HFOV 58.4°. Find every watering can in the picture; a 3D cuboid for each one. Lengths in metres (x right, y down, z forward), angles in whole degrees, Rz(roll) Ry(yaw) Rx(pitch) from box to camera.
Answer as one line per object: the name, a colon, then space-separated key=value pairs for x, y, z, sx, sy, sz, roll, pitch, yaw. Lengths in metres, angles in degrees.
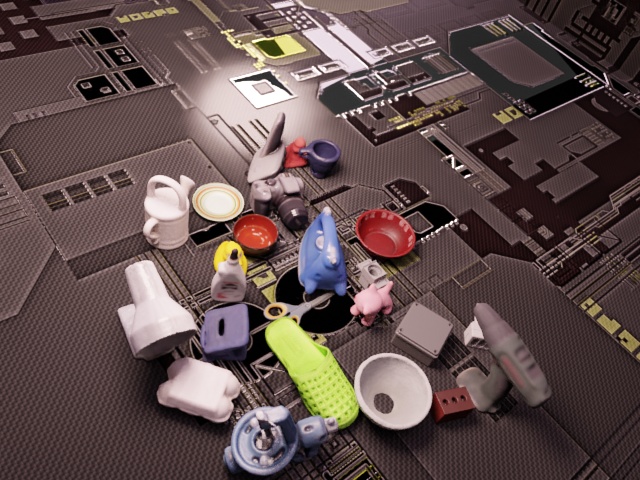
watering can: x=-0.352 y=-0.080 z=1.325 sx=0.101 sy=0.194 sz=0.173 roll=9 pitch=49 yaw=-8

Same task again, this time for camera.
camera: x=-0.094 y=-0.099 z=1.474 sx=0.143 sy=0.101 sz=0.136 roll=-11 pitch=54 yaw=-23

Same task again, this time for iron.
iron: x=0.013 y=0.005 z=1.389 sx=0.119 sy=0.141 sz=0.258 roll=4 pitch=50 yaw=-12

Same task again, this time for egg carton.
egg carton: x=-0.235 y=0.295 z=1.124 sx=0.150 sy=0.069 sz=0.107 roll=18 pitch=48 yaw=0

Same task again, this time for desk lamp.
desk lamp: x=-0.329 y=0.153 z=1.122 sx=0.118 sy=0.213 sz=0.203 roll=-18 pitch=57 yaw=-27

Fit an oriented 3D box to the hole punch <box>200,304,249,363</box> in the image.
hole punch: x=-0.199 y=0.196 z=1.203 sx=0.101 sy=0.091 sz=0.108 roll=3 pitch=50 yaw=-13

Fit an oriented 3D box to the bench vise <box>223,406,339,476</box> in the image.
bench vise: x=-0.067 y=0.336 z=1.035 sx=0.208 sy=0.220 sz=0.121 roll=-24 pitch=60 yaw=-30

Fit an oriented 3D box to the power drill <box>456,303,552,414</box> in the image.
power drill: x=0.375 y=0.271 z=1.220 sx=0.076 sy=0.208 sz=0.229 roll=-23 pitch=60 yaw=-30

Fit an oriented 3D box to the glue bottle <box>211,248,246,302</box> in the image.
glue bottle: x=-0.195 y=0.074 z=1.252 sx=0.078 sy=0.173 sz=0.037 roll=0 pitch=51 yaw=-15

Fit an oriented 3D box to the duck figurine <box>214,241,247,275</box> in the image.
duck figurine: x=-0.206 y=0.038 z=1.338 sx=0.078 sy=0.086 sz=0.104 roll=-10 pitch=54 yaw=-23

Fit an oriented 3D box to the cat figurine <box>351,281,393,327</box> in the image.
cat figurine: x=0.124 y=0.139 z=1.323 sx=0.128 sy=0.118 sz=0.067 roll=-31 pitch=64 yaw=-34

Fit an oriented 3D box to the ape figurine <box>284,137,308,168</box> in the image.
ape figurine: x=-0.064 y=-0.252 z=1.618 sx=0.077 sy=0.092 sz=0.076 roll=26 pitch=49 yaw=7

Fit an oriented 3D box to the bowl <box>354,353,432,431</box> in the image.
bowl: x=0.145 y=0.327 z=1.199 sx=0.167 sy=0.075 sz=0.167 roll=8 pitch=49 yaw=-9

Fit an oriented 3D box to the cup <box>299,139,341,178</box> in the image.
cup: x=-0.008 y=-0.220 z=1.605 sx=0.118 sy=0.095 sz=0.091 roll=0 pitch=51 yaw=-15

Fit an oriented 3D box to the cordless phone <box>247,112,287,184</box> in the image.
cordless phone: x=-0.132 y=-0.239 z=1.526 sx=0.094 sy=0.185 sz=0.147 roll=10 pitch=49 yaw=-6
